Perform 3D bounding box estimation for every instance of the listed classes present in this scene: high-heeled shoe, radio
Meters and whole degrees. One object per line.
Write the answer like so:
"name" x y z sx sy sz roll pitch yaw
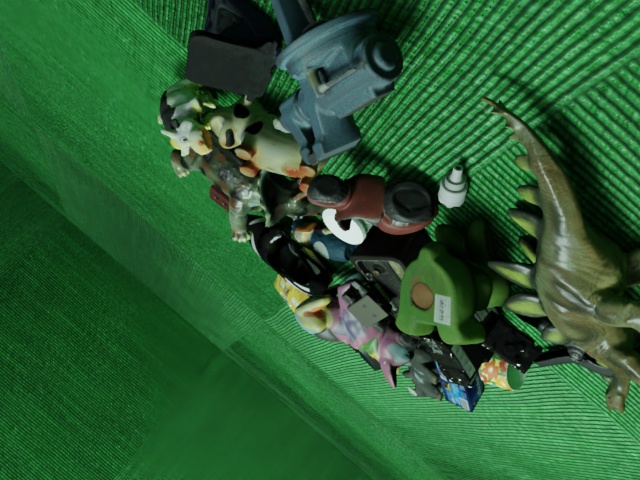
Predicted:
"high-heeled shoe" -0.083 0.022 1.030 0.249 0.086 0.145 33 -174 13
"radio" 0.157 0.080 0.900 0.131 0.073 0.229 4 137 53

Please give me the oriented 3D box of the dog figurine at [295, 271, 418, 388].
"dog figurine" 0.076 0.182 1.027 0.219 0.191 0.108 61 -167 2

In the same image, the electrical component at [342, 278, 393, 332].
"electrical component" 0.083 0.111 0.930 0.102 0.045 0.078 39 132 -1

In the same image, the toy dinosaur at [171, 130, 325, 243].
"toy dinosaur" -0.166 -0.140 0.948 0.405 0.131 0.192 40 144 11

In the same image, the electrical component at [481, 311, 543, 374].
"electrical component" 0.265 0.140 0.775 0.075 0.047 0.119 35 -175 2

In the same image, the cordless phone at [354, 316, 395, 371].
"cordless phone" 0.126 0.167 1.106 0.147 0.089 0.184 42 143 26

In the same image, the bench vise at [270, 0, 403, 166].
"bench vise" -0.010 -0.215 0.603 0.240 0.129 0.224 66 161 -6

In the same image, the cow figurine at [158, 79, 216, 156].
"cow figurine" -0.218 -0.191 0.857 0.068 0.098 0.167 61 -168 -46

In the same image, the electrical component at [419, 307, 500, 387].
"electrical component" 0.225 0.142 0.835 0.058 0.134 0.114 5 135 51

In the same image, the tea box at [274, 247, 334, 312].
"tea box" -0.040 0.092 1.180 0.098 0.068 0.169 52 156 10

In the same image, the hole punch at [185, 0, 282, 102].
"hole punch" -0.112 -0.260 0.718 0.116 0.092 0.142 14 157 -15

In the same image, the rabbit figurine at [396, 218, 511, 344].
"rabbit figurine" 0.193 0.054 0.739 0.121 0.170 0.159 -8 88 51

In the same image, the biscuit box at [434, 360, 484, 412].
"biscuit box" 0.274 0.259 1.050 0.059 0.063 0.202 20 149 36

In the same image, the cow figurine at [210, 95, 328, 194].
"cow figurine" -0.075 -0.156 0.802 0.195 0.127 0.085 18 151 12

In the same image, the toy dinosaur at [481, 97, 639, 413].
"toy dinosaur" 0.298 0.044 0.614 0.199 0.105 0.470 16 141 48

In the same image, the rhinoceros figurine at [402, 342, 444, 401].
"rhinoceros figurine" 0.227 0.287 1.151 0.112 0.073 0.190 24 150 29

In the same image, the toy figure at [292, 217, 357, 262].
"toy figure" -0.001 -0.005 1.006 0.155 0.058 0.064 22 113 37

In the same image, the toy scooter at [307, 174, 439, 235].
"toy scooter" 0.072 -0.046 0.776 0.184 0.075 0.135 9 164 3
